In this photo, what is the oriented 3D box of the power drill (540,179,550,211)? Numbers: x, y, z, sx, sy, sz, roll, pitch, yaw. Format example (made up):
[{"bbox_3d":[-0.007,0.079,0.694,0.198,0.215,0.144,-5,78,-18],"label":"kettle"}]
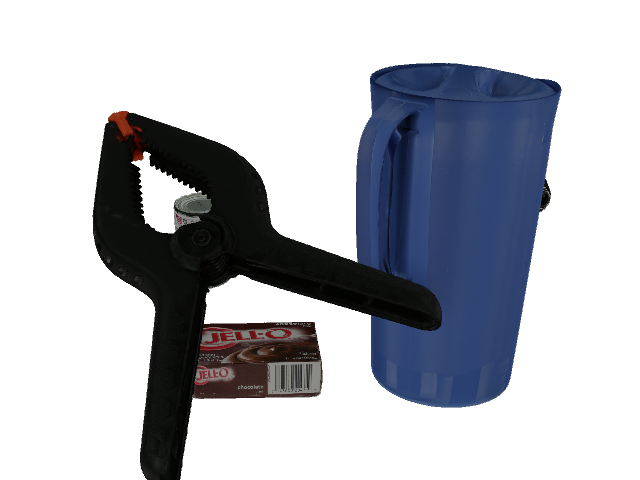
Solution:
[{"bbox_3d":[0.156,-0.004,1.042,0.057,0.188,0.185,-16,26,-25],"label":"power drill"}]

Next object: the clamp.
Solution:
[{"bbox_3d":[-0.048,0.007,0.555,0.164,0.210,0.036,-24,-29,-10],"label":"clamp"}]

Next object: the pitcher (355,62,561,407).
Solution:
[{"bbox_3d":[0.089,-0.003,0.779,0.149,0.243,0.145,0,20,-6],"label":"pitcher"}]

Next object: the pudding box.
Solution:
[{"bbox_3d":[-0.057,0.104,0.942,0.113,0.039,0.090,1,18,-5],"label":"pudding box"}]

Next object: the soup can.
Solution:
[{"bbox_3d":[-0.146,-0.001,1.320,0.068,0.102,0.068,0,26,0],"label":"soup can"}]
